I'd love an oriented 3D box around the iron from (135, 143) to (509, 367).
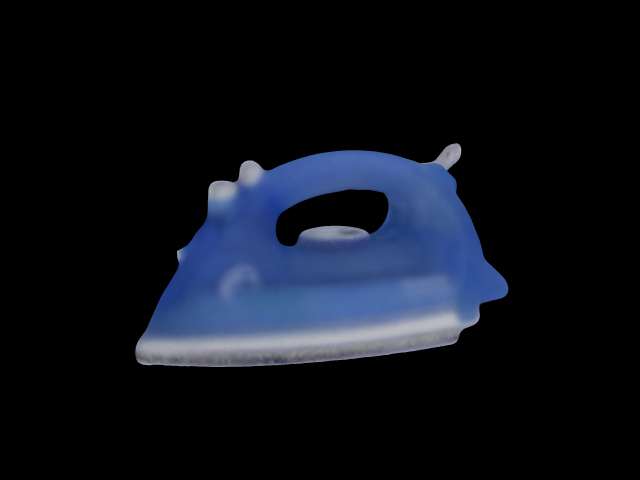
[{"bbox_3d":[0.004,0.001,0.400,0.259,0.141,0.118,-3,7,-26],"label":"iron"}]
